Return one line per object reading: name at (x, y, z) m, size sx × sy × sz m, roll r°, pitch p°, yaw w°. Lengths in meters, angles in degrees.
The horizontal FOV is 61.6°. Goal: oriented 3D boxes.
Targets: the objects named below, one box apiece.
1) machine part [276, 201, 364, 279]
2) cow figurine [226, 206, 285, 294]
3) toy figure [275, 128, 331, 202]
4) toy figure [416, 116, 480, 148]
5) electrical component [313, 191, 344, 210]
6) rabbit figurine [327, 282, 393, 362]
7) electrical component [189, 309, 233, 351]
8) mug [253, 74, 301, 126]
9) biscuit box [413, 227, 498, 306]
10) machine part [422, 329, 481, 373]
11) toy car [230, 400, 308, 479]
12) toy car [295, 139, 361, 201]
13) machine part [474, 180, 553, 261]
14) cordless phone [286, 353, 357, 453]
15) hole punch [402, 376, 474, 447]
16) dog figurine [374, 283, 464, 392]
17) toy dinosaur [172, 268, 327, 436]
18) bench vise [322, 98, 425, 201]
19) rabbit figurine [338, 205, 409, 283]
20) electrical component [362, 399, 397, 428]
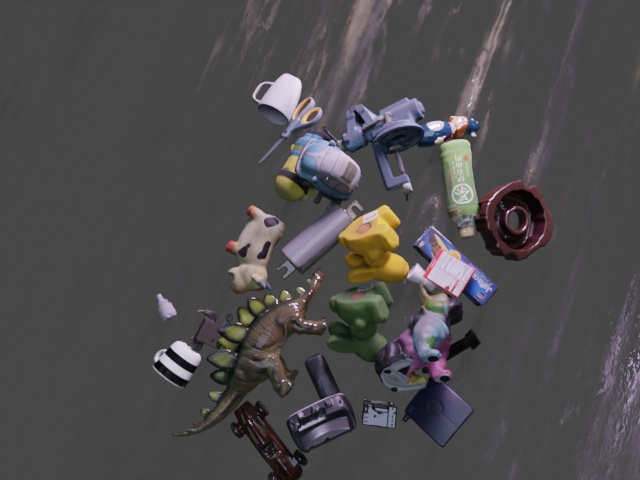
machine part at (-0.003, -0.004, 1.223) m, size 0.243 × 0.079 × 0.079 m, roll -42°, pitch 83°, yaw -3°
cow figurine at (-0.146, 0.033, 1.223) m, size 0.127 × 0.085 × 0.195 m, roll 27°, pitch 83°, yaw 11°
toy figure at (-0.043, -0.173, 1.243) m, size 0.089 × 0.082 × 0.180 m, roll 24°, pitch 85°, yaw -26°
toy figure at (0.298, -0.255, 1.255) m, size 0.154 × 0.057 × 0.064 m, roll -16°, pitch 75°, yaw 1°
electrical component at (0.030, -0.115, 1.265) m, size 0.063 × 0.021 × 0.094 m, roll 34°, pitch 85°, yaw 7°
rabbit figurine at (0.091, 0.197, 1.171) m, size 0.159 × 0.121 × 0.170 m, roll -14°, pitch 104°, yaw 10°
electrical component at (-0.252, 0.205, 1.222) m, size 0.078 × 0.045 × 0.102 m, roll 23°, pitch 85°, yaw -24°
mug at (-0.098, -0.341, 1.279) m, size 0.110 × 0.080 × 0.107 m, roll 26°, pitch 73°, yaw 14°
biscuit box at (0.304, 0.060, 1.209) m, size 0.203 × 0.063 × 0.059 m, roll 43°, pitch 87°, yaw 7°
machine part at (0.286, 0.248, 1.183) m, size 0.139 × 0.084 × 0.039 m, roll -28°, pitch 59°, yaw -10°
toy car at (-0.114, 0.446, 1.177) m, size 0.089 × 0.053 × 0.202 m, roll -39°, pitch 84°, yaw 0°
toy car at (0.033, -0.149, 1.185) m, size 0.161 × 0.103 × 0.109 m, roll 32°, pitch 79°, yaw -28°
machine part at (0.429, -0.042, 1.194) m, size 0.179 × 0.056 × 0.179 m, roll 1°, pitch 88°, yaw -19°
cordless phone at (-0.015, 0.355, 1.182) m, size 0.147 × 0.088 × 0.184 m, roll -25°, pitch 71°, yaw -2°
hole punch at (0.256, 0.368, 1.157) m, size 0.116 × 0.092 × 0.142 m, roll 40°, pitch 89°, yaw 10°
dog figurine at (0.211, 0.197, 1.138) m, size 0.192 × 0.219 × 0.108 m, roll -21°, pitch 122°, yaw 26°
toy dinosaur at (-0.133, 0.251, 1.174) m, size 0.199 × 0.105 × 0.471 m, roll 32°, pitch 77°, yaw 4°
bench vise at (0.143, -0.205, 1.210) m, size 0.224 × 0.128 × 0.240 m, roll -18°, pitch 71°, yaw 12°
rabbit figurine at (0.127, 0.037, 1.187) m, size 0.162 × 0.122 × 0.173 m, roll -31°, pitch 121°, yaw 16°
electrical component at (0.128, 0.371, 1.144) m, size 0.075 × 0.119 × 0.047 m, roll 6°, pitch 82°, yaw 0°
